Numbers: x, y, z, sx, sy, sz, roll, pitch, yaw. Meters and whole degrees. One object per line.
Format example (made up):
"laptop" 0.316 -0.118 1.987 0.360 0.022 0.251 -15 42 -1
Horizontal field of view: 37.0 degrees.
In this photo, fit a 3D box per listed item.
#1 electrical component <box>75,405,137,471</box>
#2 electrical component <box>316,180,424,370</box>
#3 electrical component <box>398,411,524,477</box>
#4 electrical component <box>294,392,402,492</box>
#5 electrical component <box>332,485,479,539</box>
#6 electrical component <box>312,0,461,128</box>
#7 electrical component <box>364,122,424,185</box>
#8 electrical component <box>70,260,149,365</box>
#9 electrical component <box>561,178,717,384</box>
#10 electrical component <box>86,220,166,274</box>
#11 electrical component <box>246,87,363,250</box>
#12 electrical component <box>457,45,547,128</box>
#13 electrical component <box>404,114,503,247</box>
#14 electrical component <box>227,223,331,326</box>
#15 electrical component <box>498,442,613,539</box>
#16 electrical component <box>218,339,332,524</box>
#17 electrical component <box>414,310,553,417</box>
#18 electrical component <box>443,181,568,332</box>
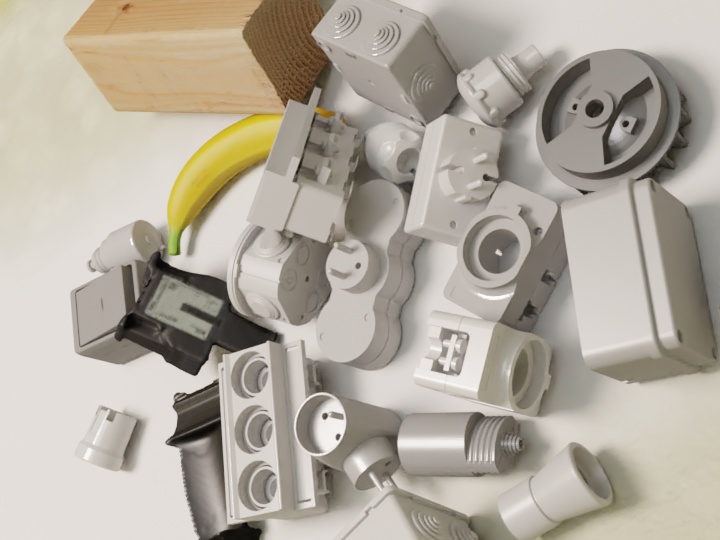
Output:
"electrical component" -0.214 0.142 0.910 0.040 0.040 0.046 15 78 36
"electrical component" 0.000 0.000 0.785 0.052 0.074 0.138 9 81 35
"electrical component" 0.071 0.117 0.721 0.081 0.043 0.043 -6 73 33
"electrical component" 0.002 0.125 0.744 0.043 0.077 0.079 -46 56 14
"electrical component" 0.026 0.195 0.695 0.099 0.100 0.048 -48 43 13
"electrical component" 0.022 -0.158 0.804 0.100 0.099 0.048 32 82 36
"electrical component" 0.024 -0.092 0.817 0.043 0.043 0.062 -56 35 7
"electrical component" -0.208 0.039 0.923 0.096 0.061 0.061 -24 64 26
"electrical component" 0.172 0.008 0.663 0.057 0.078 0.113 -17 67 32
"electrical component" -0.211 -0.016 0.955 0.078 0.040 0.040 -21 65 28
"electrical component" -0.039 -0.074 0.803 0.121 0.063 0.078 -81 12 -57
"electrical component" 0.104 -0.137 0.775 0.062 0.048 0.048 -37 58 12
"electrical component" 0.072 -0.064 0.750 0.076 0.047 0.083 164 119 -73
"electrical component" -0.060 0.001 0.823 0.051 0.080 0.080 15 84 31
"electrical component" 0.121 0.144 0.681 0.065 0.044 0.044 -38 58 25
"electrical component" -0.061 0.121 0.797 0.079 0.063 0.121 -18 66 29
"electrical component" 0.085 0.062 0.698 0.056 0.089 0.050 10 82 36
"electrical component" 0.103 -0.008 0.729 0.050 0.056 0.089 30 93 37
